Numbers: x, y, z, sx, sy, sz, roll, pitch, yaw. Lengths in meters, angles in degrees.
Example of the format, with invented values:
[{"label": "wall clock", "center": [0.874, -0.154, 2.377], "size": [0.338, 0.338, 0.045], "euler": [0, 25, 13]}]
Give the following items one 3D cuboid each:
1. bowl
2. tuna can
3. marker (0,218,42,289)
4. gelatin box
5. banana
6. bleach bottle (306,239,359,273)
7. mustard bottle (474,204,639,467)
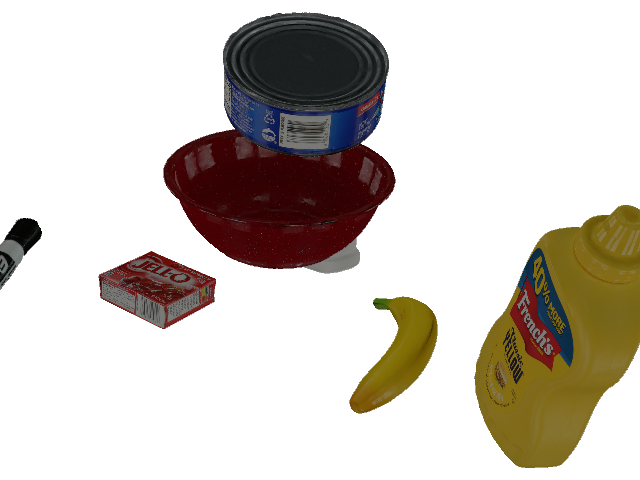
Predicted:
[{"label": "bowl", "center": [-0.029, -0.025, 0.754], "size": [0.162, 0.055, 0.162], "euler": [2, 28, -1]}, {"label": "tuna can", "center": [-0.008, -0.082, 0.558], "size": [0.086, 0.034, 0.086], "euler": [3, 44, -3]}, {"label": "marker", "center": [-0.204, 0.024, 0.657], "size": [0.020, 0.020, 0.121], "euler": [0, 36, 17]}, {"label": "gelatin box", "center": [-0.158, 0.046, 1.035], "size": [0.089, 0.030, 0.073], "euler": [22, 30, 30]}, {"label": "banana", "center": [0.074, 0.100, 0.992], "size": [0.070, 0.037, 0.197], "euler": [-22, 17, 19]}, {"label": "bleach bottle", "center": [0.000, -0.099, 1.131], "size": [0.103, 0.251, 0.067], "euler": [20, 24, 40]}, {"label": "mustard bottle", "center": [0.148, 0.049, 0.635], "size": [0.058, 0.096, 0.192], "euler": [1, -41, -13]}]
